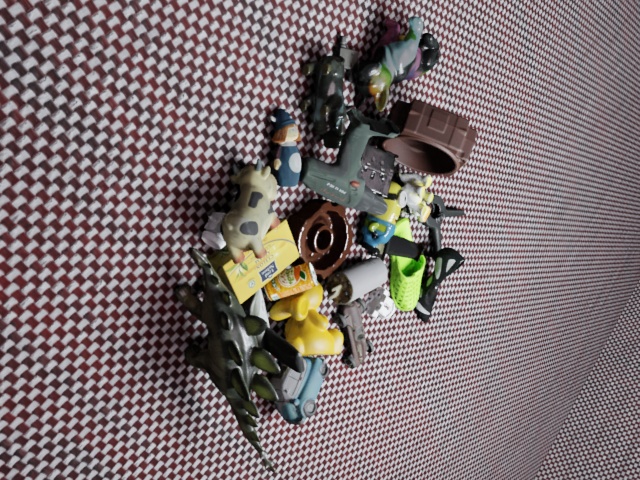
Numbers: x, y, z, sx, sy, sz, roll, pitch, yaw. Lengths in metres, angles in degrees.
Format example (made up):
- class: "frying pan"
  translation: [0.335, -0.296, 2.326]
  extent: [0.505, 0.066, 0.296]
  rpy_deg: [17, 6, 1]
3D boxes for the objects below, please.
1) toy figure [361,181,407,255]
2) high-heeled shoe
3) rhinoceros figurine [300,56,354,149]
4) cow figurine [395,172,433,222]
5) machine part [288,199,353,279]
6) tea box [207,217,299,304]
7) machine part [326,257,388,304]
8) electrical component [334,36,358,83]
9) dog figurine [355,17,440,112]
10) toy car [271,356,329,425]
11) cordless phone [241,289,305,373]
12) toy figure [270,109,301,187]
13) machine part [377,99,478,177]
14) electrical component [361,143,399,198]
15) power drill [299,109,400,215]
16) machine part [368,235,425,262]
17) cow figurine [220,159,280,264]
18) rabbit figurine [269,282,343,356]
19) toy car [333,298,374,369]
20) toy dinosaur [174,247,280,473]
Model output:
- class: "toy figure"
  translation: [0.150, -0.057, 1.312]
  extent: [0.089, 0.082, 0.180]
  rpy_deg: [24, 92, -15]
- class: "high-heeled shoe"
  translation: [0.344, 0.134, 1.513]
  extent: [0.086, 0.145, 0.248]
  rpy_deg: [-20, 114, -39]
- class: "rhinoceros figurine"
  translation: [0.018, -0.286, 1.127]
  extent: [0.112, 0.073, 0.190]
  rpy_deg: [-23, 116, -50]
- class: "cow figurine"
  translation: [0.238, -0.109, 1.387]
  extent: [0.068, 0.098, 0.167]
  rpy_deg: [-57, 153, -22]
- class: "machine part"
  translation: [-0.002, -0.004, 1.197]
  extent: [0.179, 0.056, 0.179]
  rpy_deg: [-16, 113, -42]
- class: "tea box"
  translation: [-0.132, 0.035, 1.072]
  extent: [0.169, 0.068, 0.098]
  rpy_deg: [-41, 127, -30]
- class: "machine part"
  translation: [0.091, 0.094, 1.280]
  extent: [0.243, 0.079, 0.079]
  rpy_deg: [-19, 115, -52]
- class: "electrical component"
  translation: [0.058, -0.391, 1.163]
  extent: [0.063, 0.021, 0.094]
  rpy_deg: [-9, 108, -43]
- class: "dog figurine"
  translation: [0.166, -0.379, 1.218]
  extent: [0.191, 0.109, 0.219]
  rpy_deg: [29, 85, -48]
- class: "toy car"
  translation: [-0.056, 0.325, 1.213]
  extent: [0.103, 0.109, 0.161]
  rpy_deg: [36, 67, -26]
- class: "cordless phone"
  translation: [-0.100, 0.181, 1.064]
  extent: [0.089, 0.184, 0.146]
  rpy_deg: [-24, 119, -32]
- class: "toy figure"
  translation: [-0.067, -0.185, 1.081]
  extent: [0.064, 0.058, 0.154]
  rpy_deg: [-59, 151, -73]
- class: "machine part"
  translation: [0.241, -0.228, 1.240]
  extent: [0.201, 0.201, 0.087]
  rpy_deg: [21, 81, -1]
- class: "electrical component"
  translation: [0.109, -0.151, 1.240]
  extent: [0.115, 0.058, 0.134]
  rpy_deg: [15, 90, -26]
- class: "power drill"
  translation: [0.083, -0.160, 1.127]
  extent: [0.232, 0.086, 0.207]
  rpy_deg: [15, 129, -22]
- class: "machine part"
  translation: [0.196, 0.019, 1.371]
  extent: [0.139, 0.039, 0.084]
  rpy_deg: [10, 90, -6]
- class: "cow figurine"
  translation: [-0.130, -0.064, 1.003]
  extent: [0.195, 0.086, 0.127]
  rpy_deg: [-71, 146, -48]
- class: "rabbit figurine"
  translation: [-0.038, 0.169, 1.186]
  extent: [0.162, 0.122, 0.173]
  rpy_deg: [21, 68, -49]
- class: "toy car"
  translation: [0.091, 0.241, 1.366]
  extent: [0.089, 0.053, 0.201]
  rpy_deg: [-34, 123, -37]
- class: "toy dinosaur"
  translation: [-0.165, 0.226, 1.005]
  extent: [0.105, 0.199, 0.470]
  rpy_deg: [-28, 119, -32]
